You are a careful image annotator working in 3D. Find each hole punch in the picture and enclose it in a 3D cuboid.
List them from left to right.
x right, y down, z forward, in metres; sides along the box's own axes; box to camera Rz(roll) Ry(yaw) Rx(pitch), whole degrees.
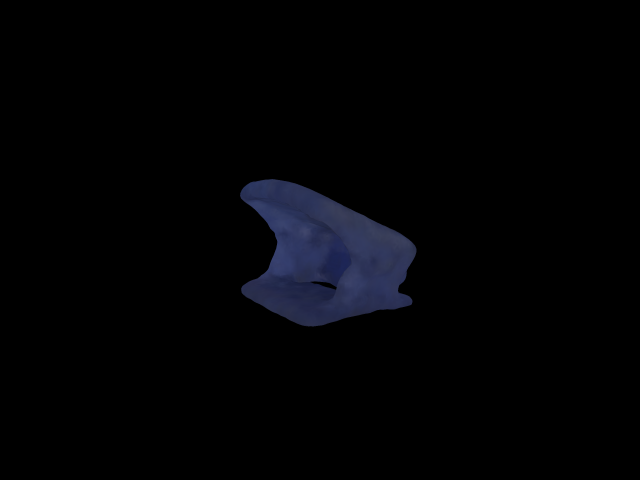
[{"bbox_3d":[0.004,0.001,0.400,0.101,0.091,0.108,-8,14,-34],"label":"hole punch"}]
